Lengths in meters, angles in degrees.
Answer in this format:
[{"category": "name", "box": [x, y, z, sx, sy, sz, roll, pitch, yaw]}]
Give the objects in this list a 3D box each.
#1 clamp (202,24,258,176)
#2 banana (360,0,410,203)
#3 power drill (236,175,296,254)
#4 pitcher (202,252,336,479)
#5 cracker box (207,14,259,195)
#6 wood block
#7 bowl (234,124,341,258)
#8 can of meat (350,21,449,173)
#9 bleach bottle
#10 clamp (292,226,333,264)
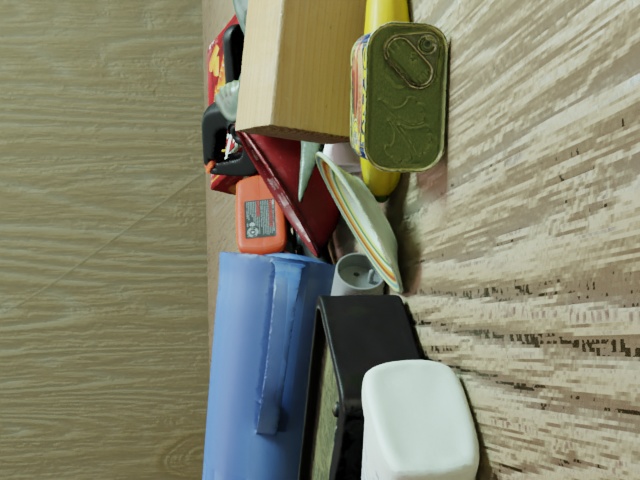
[{"category": "clamp", "box": [-0.072, -0.121, 1.183, 0.164, 0.036, 0.210, 45, 144, 5]}, {"category": "banana", "box": [0.049, -0.117, 0.843, 0.070, 0.037, 0.198, -121, 32, -70]}, {"category": "power drill", "box": [-0.058, 0.006, 1.268, 0.187, 0.057, 0.184, 77, -175, -57]}, {"category": "pitcher", "box": [-0.045, 0.132, 1.011, 0.145, 0.149, 0.243, 3, 84, 41]}, {"category": "cracker box", "box": [-0.078, -0.182, 1.316, 0.164, 0.072, 0.213, -38, 49, 50]}, {"category": "wood block", "box": [-0.007, -0.190, 0.898, 0.090, 0.090, 0.206, -175, 90, -67]}, {"category": "bowl", "box": [-0.023, -0.063, 1.085, 0.162, 0.055, 0.162, 57, 175, 7]}, {"category": "can of meat", "box": [0.054, -0.103, 0.766, 0.084, 0.057, 0.102, -131, 42, -79]}, {"category": "bleach bottle", "box": [0.057, 0.207, 0.754, 0.102, 0.068, 0.251, -102, 13, -49]}, {"category": "clamp", "box": [-0.008, 0.001, 1.175, 0.120, 0.039, 0.171, 146, 120, -67]}]
